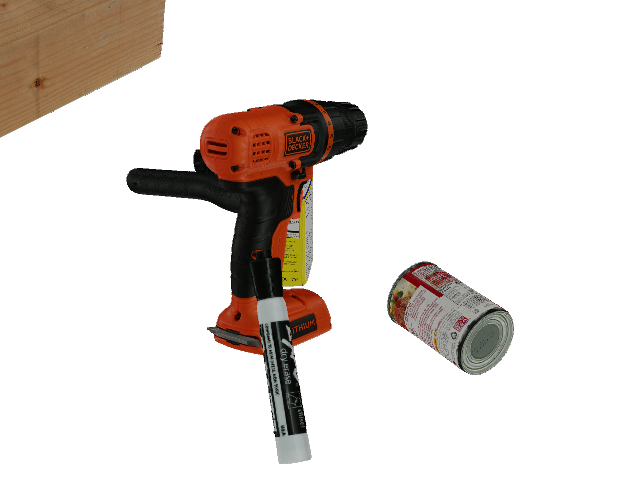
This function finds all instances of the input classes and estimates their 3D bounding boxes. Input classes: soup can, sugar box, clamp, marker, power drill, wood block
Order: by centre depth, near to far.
[{"bbox_3d":[-0.024,0.065,0.606,0.020,0.121,0.020,-9,-8,-2],"label":"marker"},{"bbox_3d":[-0.025,-0.016,0.833,0.057,0.188,0.184,10,16,35],"label":"power drill"},{"bbox_3d":[-0.235,-0.177,0.919,0.090,0.091,0.205,30,43,21],"label":"wood block"},{"bbox_3d":[0.119,0.070,0.983,0.068,0.068,0.102,0,24,-39],"label":"soup can"},{"bbox_3d":[-0.099,-0.052,1.031,0.172,0.039,0.120,17,29,36],"label":"clamp"},{"bbox_3d":[-0.033,-0.043,1.249,0.048,0.176,0.093,0,22,6],"label":"sugar box"}]
